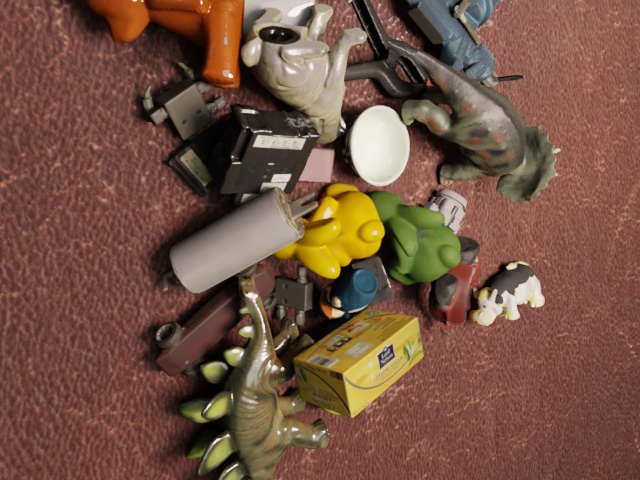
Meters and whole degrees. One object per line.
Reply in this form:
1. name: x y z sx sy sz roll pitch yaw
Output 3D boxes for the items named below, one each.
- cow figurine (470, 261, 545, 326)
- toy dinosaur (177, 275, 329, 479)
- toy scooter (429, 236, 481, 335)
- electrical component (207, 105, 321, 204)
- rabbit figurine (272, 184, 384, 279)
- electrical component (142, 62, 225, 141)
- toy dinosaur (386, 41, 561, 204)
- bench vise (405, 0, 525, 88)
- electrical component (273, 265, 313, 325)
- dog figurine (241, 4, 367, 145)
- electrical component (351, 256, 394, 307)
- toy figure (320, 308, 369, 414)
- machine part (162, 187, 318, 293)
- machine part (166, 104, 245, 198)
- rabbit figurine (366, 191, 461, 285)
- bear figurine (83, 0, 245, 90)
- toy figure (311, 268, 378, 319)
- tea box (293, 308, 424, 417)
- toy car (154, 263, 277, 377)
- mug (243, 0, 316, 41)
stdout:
1. cow figurine: 0.353 0.102 1.034 0.167 0.068 0.098 -17 100 -30
2. toy dinosaur: -0.095 0.277 0.786 0.198 0.105 0.470 -14 108 -26
3. toy scooter: 0.235 0.087 0.945 0.184 0.075 0.135 -51 142 -48
4. electrical component: -0.080 -0.106 0.703 0.115 0.058 0.134 0 138 -35
5. rabbit figurine: -0.002 -0.002 0.790 0.173 0.162 0.121 -5 112 -11
6. electrical component: -0.183 -0.182 0.710 0.102 0.045 0.078 -45 144 -14
7. toy dinosaur: 0.258 -0.173 0.845 0.404 0.192 0.131 31 72 -52
8. bench vise: 0.252 -0.370 0.873 0.223 0.129 0.240 38 78 -13
9. electrical component: -0.043 0.080 0.813 0.021 0.063 0.094 -19 116 -57
10. dog figurine: -0.033 -0.196 0.724 0.172 0.121 0.190 -13 140 -22
11. electrical component: 0.087 0.065 0.869 0.048 0.119 0.074 -20 87 6
12. toy figure: 0.040 0.190 0.865 0.089 0.082 0.180 19 85 -31
13. machine part: -0.110 0.001 0.713 0.243 0.079 0.079 -29 114 12
14. machine part: -0.139 -0.129 0.745 0.084 0.039 0.139 46 76 -18
15. rabbit figurine: 0.134 -0.009 0.864 0.170 0.159 0.121 39 87 -12
16. bear figurine: -0.189 -0.255 0.631 0.196 0.120 0.131 3 101 -9
17. toy figure: 0.029 0.086 0.802 0.064 0.154 0.058 -1 69 -27
18. tea box: 0.056 0.163 0.744 0.169 0.098 0.068 -24 110 -41
19. toy car: -0.148 0.108 0.764 0.202 0.053 0.089 -42 135 -16
20. mug: -0.067 -0.302 0.743 0.107 0.081 0.109 -17 115 -16
